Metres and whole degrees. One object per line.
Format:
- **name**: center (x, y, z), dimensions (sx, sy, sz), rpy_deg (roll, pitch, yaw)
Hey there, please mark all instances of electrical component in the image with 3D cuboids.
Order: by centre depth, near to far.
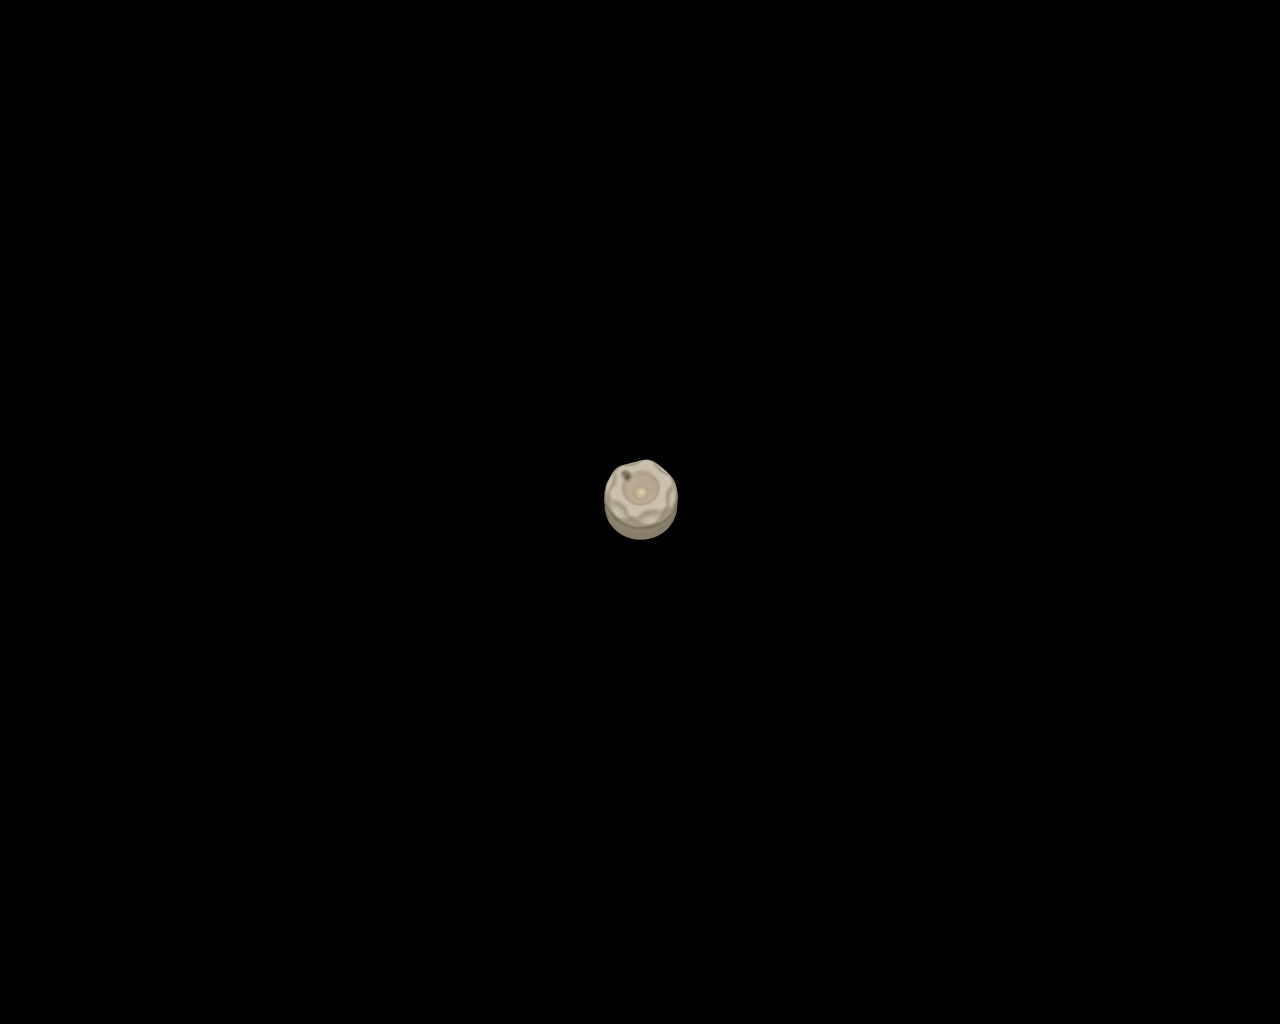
- **electrical component**: center (0.001, -0.003, 0.650), dimensions (0.043, 0.043, 0.062), rpy_deg (0, -23, 0)
